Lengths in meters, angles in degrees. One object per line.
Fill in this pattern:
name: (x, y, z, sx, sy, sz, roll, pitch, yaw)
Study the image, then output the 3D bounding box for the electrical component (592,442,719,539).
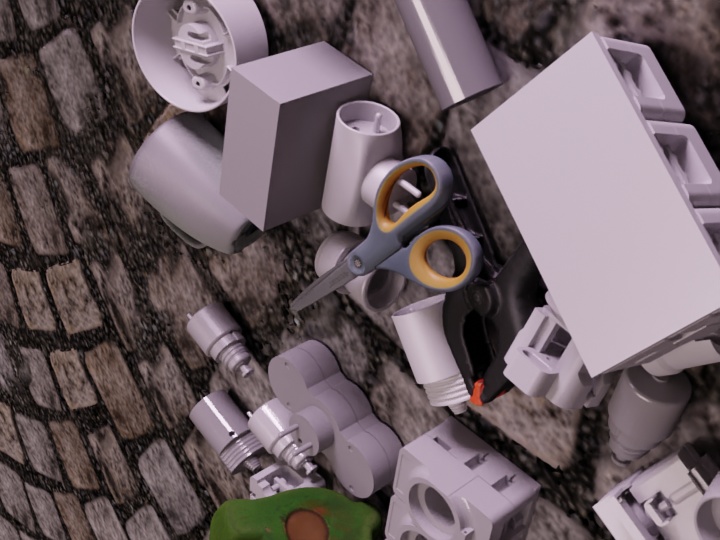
electrical component: (0.200, 0.165, 0.615, 0.063, 0.079, 0.121, -40, 76, 23)

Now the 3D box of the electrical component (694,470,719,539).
electrical component: (0.227, 0.125, 0.553, 0.079, 0.077, 0.043, 21, 125, 42)

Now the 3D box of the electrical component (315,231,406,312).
electrical component: (0.000, 0.000, 0.785, 0.055, 0.045, 0.045, 30, 131, 39)

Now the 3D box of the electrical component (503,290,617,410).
electrical component: (0.127, 0.043, 0.636, 0.058, 0.078, 0.057, 42, 116, 35)

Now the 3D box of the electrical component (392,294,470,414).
electrical component: (0.057, 0.062, 0.753, 0.043, 0.043, 0.081, -14, 99, 53)

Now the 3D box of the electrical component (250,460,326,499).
electrical component: (-0.063, 0.219, 0.976, 0.050, 0.056, 0.089, 32, 132, 36)

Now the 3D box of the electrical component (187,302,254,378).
electrical component: (-0.123, 0.065, 0.976, 0.078, 0.040, 0.040, 49, 141, 20)

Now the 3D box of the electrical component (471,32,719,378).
electrical component: (0.137, -0.033, 0.558, 0.089, 0.062, 0.150, -38, 68, 39)

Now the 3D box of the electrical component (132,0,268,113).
electrical component: (-0.119, -0.172, 0.815, 0.099, 0.064, 0.099, 28, 130, 39)

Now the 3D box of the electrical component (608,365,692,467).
electrical component: (0.166, 0.087, 0.636, 0.040, 0.040, 0.078, 39, 136, 30)

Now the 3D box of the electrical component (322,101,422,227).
electrical component: (0.012, -0.063, 0.735, 0.079, 0.044, 0.077, 39, 136, 30)

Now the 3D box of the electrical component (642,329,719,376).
electrical component: (0.180, 0.036, 0.592, 0.046, 0.040, 0.040, -18, 96, 48)

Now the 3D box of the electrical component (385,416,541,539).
electrical component: (0.067, 0.200, 0.803, 0.089, 0.062, 0.150, 36, 134, 33)

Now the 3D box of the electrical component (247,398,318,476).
electrical component: (-0.066, 0.149, 0.953, 0.078, 0.040, 0.040, 47, 140, 22)

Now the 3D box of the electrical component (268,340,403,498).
electrical component: (-0.032, 0.126, 0.872, 0.138, 0.074, 0.052, 51, 141, 18)

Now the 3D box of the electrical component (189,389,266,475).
electrical component: (-0.122, 0.158, 1.024, 0.081, 0.043, 0.043, 48, 140, 21)
